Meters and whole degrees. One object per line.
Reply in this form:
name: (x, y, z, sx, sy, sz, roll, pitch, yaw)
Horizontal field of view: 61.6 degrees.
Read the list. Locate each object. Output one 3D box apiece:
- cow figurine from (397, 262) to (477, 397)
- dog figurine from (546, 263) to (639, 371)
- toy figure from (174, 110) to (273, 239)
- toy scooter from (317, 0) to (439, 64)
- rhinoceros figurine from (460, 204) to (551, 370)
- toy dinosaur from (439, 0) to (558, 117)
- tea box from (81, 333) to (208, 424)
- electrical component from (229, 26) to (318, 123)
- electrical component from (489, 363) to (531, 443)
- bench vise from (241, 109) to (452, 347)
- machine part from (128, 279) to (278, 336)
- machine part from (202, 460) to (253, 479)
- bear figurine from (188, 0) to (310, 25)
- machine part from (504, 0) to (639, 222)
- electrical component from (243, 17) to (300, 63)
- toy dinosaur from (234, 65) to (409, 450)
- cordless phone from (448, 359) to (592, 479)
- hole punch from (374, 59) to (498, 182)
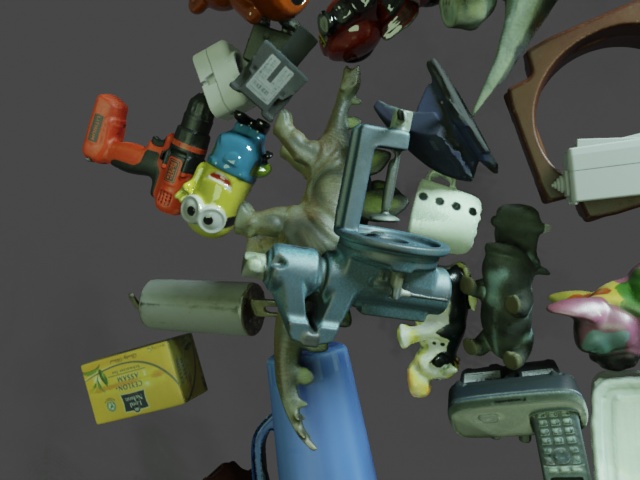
cow figurine: (0.147, 0.111, 0.668, 0.098, 0.068, 0.167, -4, 93, 14)
dog figurine: (0.355, 0.042, 0.566, 0.219, 0.108, 0.191, -5, 94, 23)
toy figure: (-0.124, -0.085, 0.747, 0.082, 0.089, 0.180, 29, 93, 30)
toy scooter: (0.066, -0.283, 0.637, 0.184, 0.135, 0.075, -27, 85, 20)
rhinoceros figurine: (0.220, 0.055, 0.616, 0.073, 0.112, 0.190, 15, 113, 47)
toy dinosaur: (0.231, -0.348, 0.581, 0.192, 0.131, 0.404, -8, 108, -14)
tea box: (-0.268, 0.210, 0.819, 0.170, 0.068, 0.098, -20, 85, 19)
electrical component: (-0.051, -0.217, 0.686, 0.119, 0.048, 0.074, -43, 105, 11)
electrical component: (0.232, 0.200, 0.662, 0.063, 0.021, 0.094, -2, 91, 19)
bench vise: (0.037, -0.015, 0.543, 0.224, 0.129, 0.240, 11, 99, -1)
machine part: (-0.169, 0.096, 0.773, 0.243, 0.079, 0.079, -1, 93, 19)
machine part: (-0.105, 0.384, 0.719, 0.179, 0.179, 0.056, 45, 105, 12)
bear figurine: (-0.103, -0.347, 0.679, 0.196, 0.131, 0.120, 29, 78, 31)
machine part: (0.320, -0.134, 0.580, 0.202, 0.087, 0.201, -20, 86, 18)
electrical component: (-0.062, -0.260, 0.727, 0.078, 0.045, 0.102, 28, 99, 2)
toy dinosaur: (-0.001, -0.002, 0.661, 0.199, 0.105, 0.471, 13, 79, 15)
cordless phone: (0.232, 0.238, 0.611, 0.147, 0.089, 0.184, -12, 92, 18)
hole punch: (0.134, -0.124, 0.620, 0.092, 0.142, 0.116, -31, 52, 18)
